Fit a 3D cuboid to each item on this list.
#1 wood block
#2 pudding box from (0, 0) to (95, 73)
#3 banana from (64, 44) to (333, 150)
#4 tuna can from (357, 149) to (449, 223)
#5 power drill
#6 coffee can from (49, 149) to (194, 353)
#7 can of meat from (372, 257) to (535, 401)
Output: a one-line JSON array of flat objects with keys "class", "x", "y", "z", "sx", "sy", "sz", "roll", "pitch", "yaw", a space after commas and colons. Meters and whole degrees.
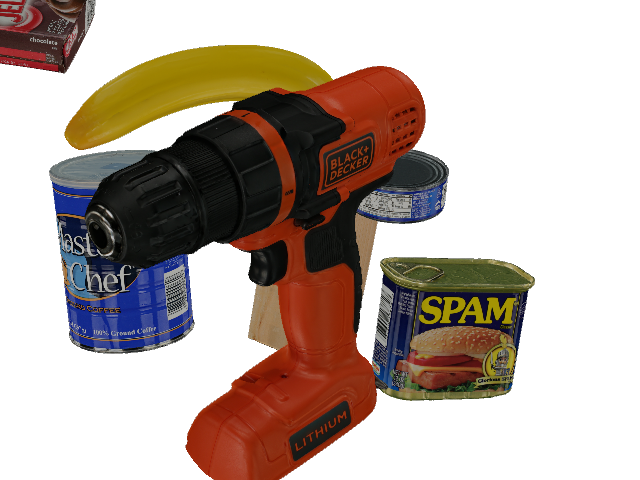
[{"class": "wood block", "x": -0.004, "y": 0.014, "z": 1.149, "sx": 0.090, "sy": 0.206, "sz": 0.090, "roll": 19, "pitch": 19, "yaw": 27}, {"class": "pudding box", "x": -0.239, "y": -0.183, "z": 0.876, "sx": 0.090, "sy": 0.039, "sz": 0.113, "roll": 9, "pitch": 35, "yaw": -2}, {"class": "banana", "x": -0.069, "y": -0.096, "z": 0.703, "sx": 0.197, "sy": 0.069, "sz": 0.037, "roll": -3, "pitch": -21, "yaw": -16}, {"class": "tuna can", "x": 0.064, "y": -0.047, "z": 0.897, "sx": 0.086, "sy": 0.034, "sz": 0.086, "roll": 2, "pitch": 27, "yaw": -1}, {"class": "power drill", "x": -0.025, "y": 0.024, "z": 0.493, "sx": 0.057, "sy": 0.188, "sz": 0.184, "roll": 29, "pitch": 40, "yaw": 35}, {"class": "coffee can", "x": -0.157, "y": 0.006, "z": 0.856, "sx": 0.103, "sy": 0.140, "sz": 0.103, "roll": -2, "pitch": 17, "yaw": 1}, {"class": "can of meat", "x": 0.087, "y": 0.060, "z": 0.724, "sx": 0.102, "sy": 0.084, "sz": 0.057, "roll": 2, "pitch": 16, "yaw": -18}]
